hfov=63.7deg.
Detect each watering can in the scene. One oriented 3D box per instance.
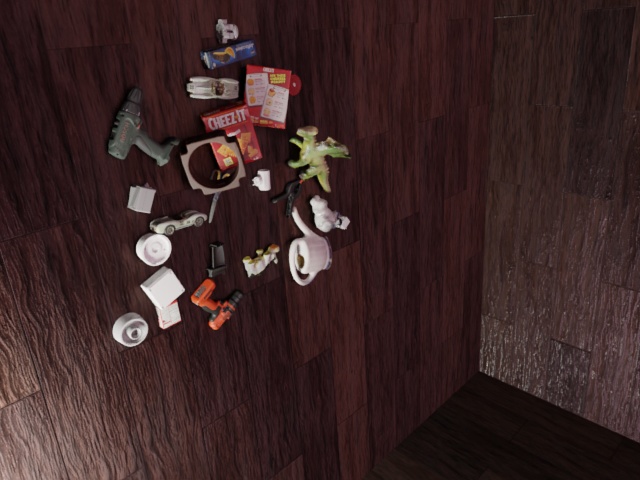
[{"bbox_3d":[-0.046,0.022,2.263,0.225,0.104,0.346,-5,96,-45],"label":"watering can"}]

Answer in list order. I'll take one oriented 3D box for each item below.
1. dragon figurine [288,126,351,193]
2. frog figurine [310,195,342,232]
[{"bbox_3d":[0.016,-0.332,2.111,0.404,0.242,0.124,41,54,-41],"label":"dragon figurine"},{"bbox_3d":[0.007,-0.114,2.268,0.158,0.121,0.141,32,44,-28],"label":"frog figurine"}]
